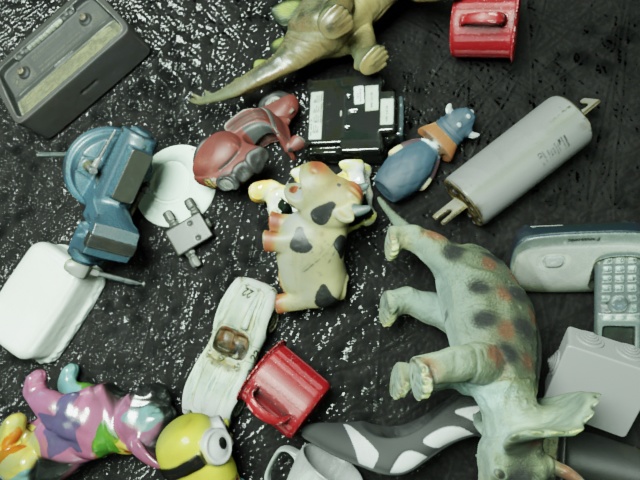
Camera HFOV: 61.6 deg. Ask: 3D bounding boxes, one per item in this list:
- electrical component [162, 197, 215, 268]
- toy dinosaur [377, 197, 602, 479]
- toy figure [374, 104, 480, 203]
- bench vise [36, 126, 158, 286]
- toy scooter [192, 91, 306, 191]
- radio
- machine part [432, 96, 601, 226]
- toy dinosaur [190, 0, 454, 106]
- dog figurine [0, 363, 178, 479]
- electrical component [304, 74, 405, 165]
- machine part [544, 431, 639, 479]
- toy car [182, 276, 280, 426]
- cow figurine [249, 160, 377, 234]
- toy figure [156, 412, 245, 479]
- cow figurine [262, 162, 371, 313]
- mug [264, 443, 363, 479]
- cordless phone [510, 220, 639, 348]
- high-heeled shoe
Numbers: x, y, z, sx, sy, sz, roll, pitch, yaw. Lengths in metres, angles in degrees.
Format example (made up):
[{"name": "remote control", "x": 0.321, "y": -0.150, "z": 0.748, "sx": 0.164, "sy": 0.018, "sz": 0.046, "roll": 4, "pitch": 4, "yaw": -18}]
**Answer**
[{"name": "electrical component", "x": -0.182, "y": -0.009, "z": 0.765, "sx": 0.063, "sy": 0.021, "sz": 0.094, "roll": -30, "pitch": 83, "yaw": -1}, {"name": "toy dinosaur", "x": 0.170, "y": 0.087, "z": 0.589, "sx": 0.192, "sy": 0.131, "sz": 0.405, "roll": 5, "pitch": 50, "yaw": -7}, {"name": "toy figure", "x": 0.139, "y": -0.116, "z": 0.703, "sx": 0.154, "sy": 0.064, "sz": 0.058, "roll": -42, "pitch": 34, "yaw": -4}, {"name": "bench vise", "x": -0.312, "y": -0.068, "z": 0.762, "sx": 0.241, "sy": 0.129, "sz": 0.223, "roll": 34, "pitch": 112, "yaw": 46}, {"name": "toy scooter", "x": -0.088, "y": -0.125, "z": 0.731, "sx": 0.184, "sy": 0.075, "sz": 0.135, "roll": -41, "pitch": 43, "yaw": -4}, {"name": "radio", "x": -0.401, "y": -0.284, "z": 0.859, "sx": 0.229, "sy": 0.073, "sz": 0.131, "roll": -39, "pitch": 72, "yaw": 1}, {"name": "machine part", "x": 0.243, "y": -0.096, "z": 0.664, "sx": 0.243, "sy": 0.079, "sz": 0.079, "roll": -37, "pitch": 72, "yaw": 2}, {"name": "toy dinosaur", "x": 0.025, "y": -0.301, "z": 0.723, "sx": 0.471, "sy": 0.105, "sz": 0.199, "roll": -33, "pitch": 40, "yaw": 2}, {"name": "dog figurine", "x": -0.284, "y": 0.256, "z": 0.688, "sx": 0.219, "sy": 0.108, "sz": 0.191, "roll": 21, "pitch": 82, "yaw": 14}, {"name": "electrical component", "x": 0.048, "y": -0.161, "z": 0.735, "sx": 0.134, "sy": 0.058, "sz": 0.115, "roll": 1, "pitch": 79, "yaw": 13}, {"name": "machine part", "x": 0.297, "y": 0.242, "z": 0.592, "sx": 0.139, "sy": 0.039, "sz": 0.084, "roll": 4, "pitch": 70, "yaw": 16}, {"name": "toy car", "x": -0.115, "y": 0.147, "z": 0.699, "sx": 0.074, "sy": 0.056, "sz": 0.201, "roll": 20, "pitch": 82, "yaw": 16}, {"name": "cow figurine", "x": -0.011, "y": -0.049, "z": 0.719, "sx": 0.167, "sy": 0.068, "sz": 0.098, "roll": -9, "pitch": 86, "yaw": 13}, {"name": "toy figure", "x": -0.132, "y": 0.290, "z": 0.628, "sx": 0.089, "sy": 0.082, "sz": 0.180, "roll": -14, "pitch": 102, "yaw": -17}, {"name": "cow figurine", "x": -0.001, "y": -0.002, "z": 0.652, "sx": 0.127, "sy": 0.194, "sz": 0.085, "roll": -2, "pitch": 32, "yaw": 5}, {"name": "mug", "x": -0.020, "y": 0.301, "z": 0.629, "sx": 0.110, "sy": 0.080, "sz": 0.107, "roll": 27, "pitch": 92, "yaw": 14}, {"name": "cordless phone", "x": 0.296, "y": 0.070, "z": 0.619, "sx": 0.147, "sy": 0.089, "sz": 0.184, "roll": -3, "pitch": 95, "yaw": 12}, {"name": "high-heeled shoe", "x": 0.109, "y": 0.197, "z": 0.625, "sx": 0.249, "sy": 0.086, "sz": 0.145, "roll": 10, "pitch": 76, "yaw": 11}]
